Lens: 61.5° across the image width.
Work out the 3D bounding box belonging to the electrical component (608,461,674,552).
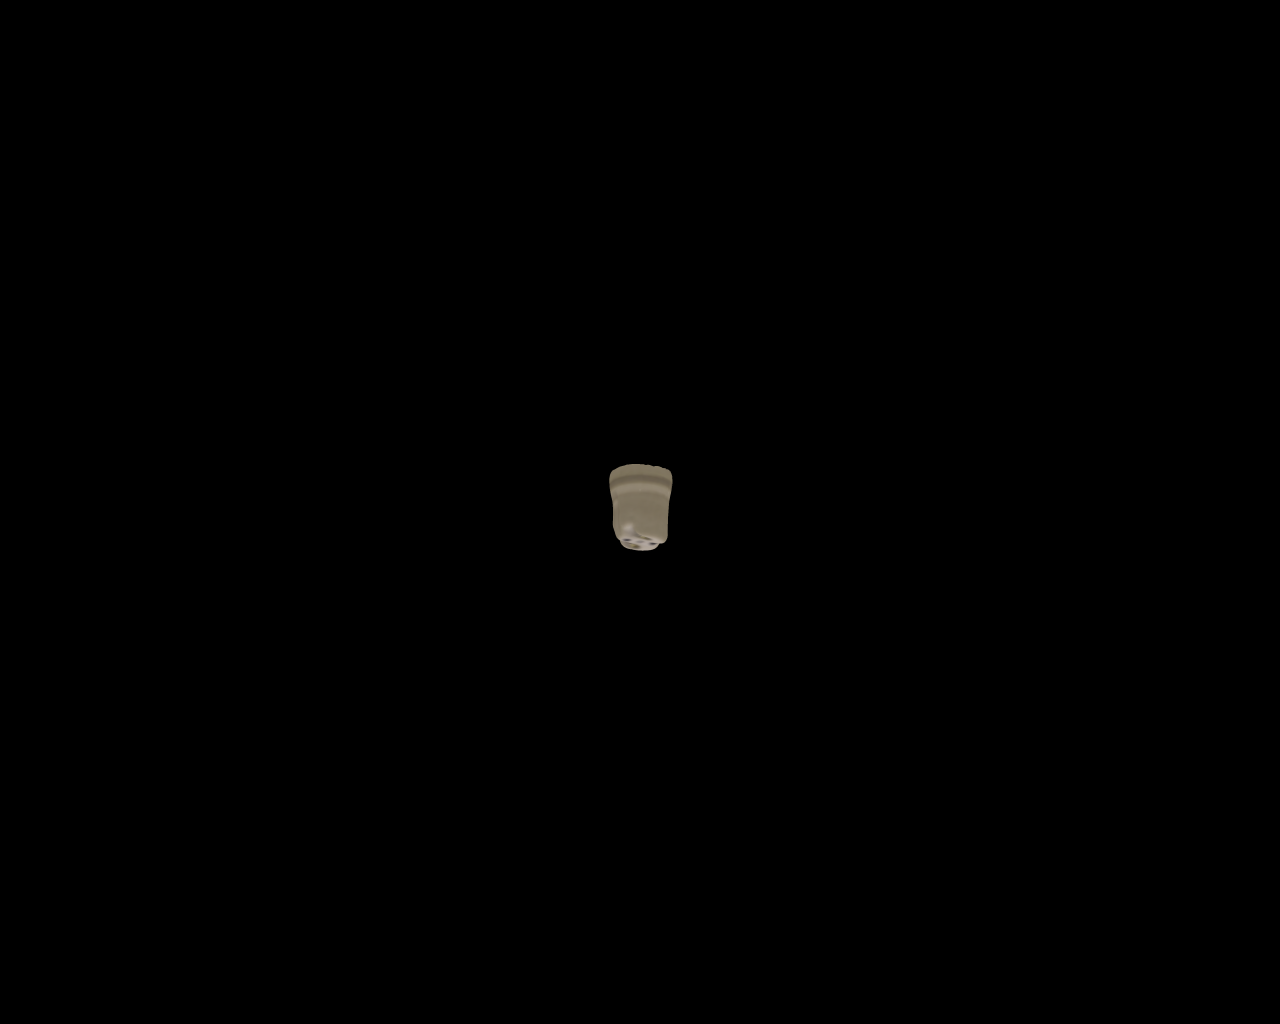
[{"bbox_3d":[0.001,-0.003,0.650,0.040,0.046,0.040,0,-18,0],"label":"electrical component"}]
